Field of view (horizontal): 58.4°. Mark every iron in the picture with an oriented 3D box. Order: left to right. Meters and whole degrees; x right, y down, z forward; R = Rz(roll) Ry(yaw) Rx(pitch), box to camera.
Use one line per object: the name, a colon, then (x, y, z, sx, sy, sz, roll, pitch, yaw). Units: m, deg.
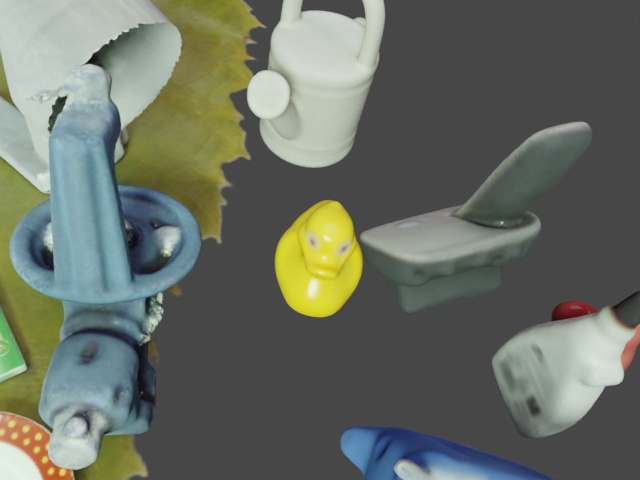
iron: (0.139, 0.182, 0.356, 0.258, 0.141, 0.118, 14, 55, -3)

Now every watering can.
watering can: (0.001, -0.160, 0.522, 0.101, 0.194, 0.173, 15, 55, -2)

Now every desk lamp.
desk lamp: (-0.211, -0.134, 0.445, 0.203, 0.213, 0.118, 36, 57, 13)

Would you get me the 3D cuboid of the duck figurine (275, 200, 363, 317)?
duck figurine: (0.004, 0.002, 0.480, 0.077, 0.086, 0.104, 12, 55, -4)

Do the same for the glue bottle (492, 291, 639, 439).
glue bottle: (0.183, 0.083, 0.412, 0.037, 0.173, 0.078, -5, 58, -15)

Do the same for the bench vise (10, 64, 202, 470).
bench vise: (-0.126, 0.019, 0.358, 0.122, 0.220, 0.207, -13, 60, -20)

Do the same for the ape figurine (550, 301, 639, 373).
ape figurine: (0.228, 0.083, 0.472, 0.076, 0.092, 0.078, 21, 55, 2)

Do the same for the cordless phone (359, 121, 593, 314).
cordless phone: (0.122, -0.028, 0.465, 0.148, 0.185, 0.094, -17, 62, -22)
